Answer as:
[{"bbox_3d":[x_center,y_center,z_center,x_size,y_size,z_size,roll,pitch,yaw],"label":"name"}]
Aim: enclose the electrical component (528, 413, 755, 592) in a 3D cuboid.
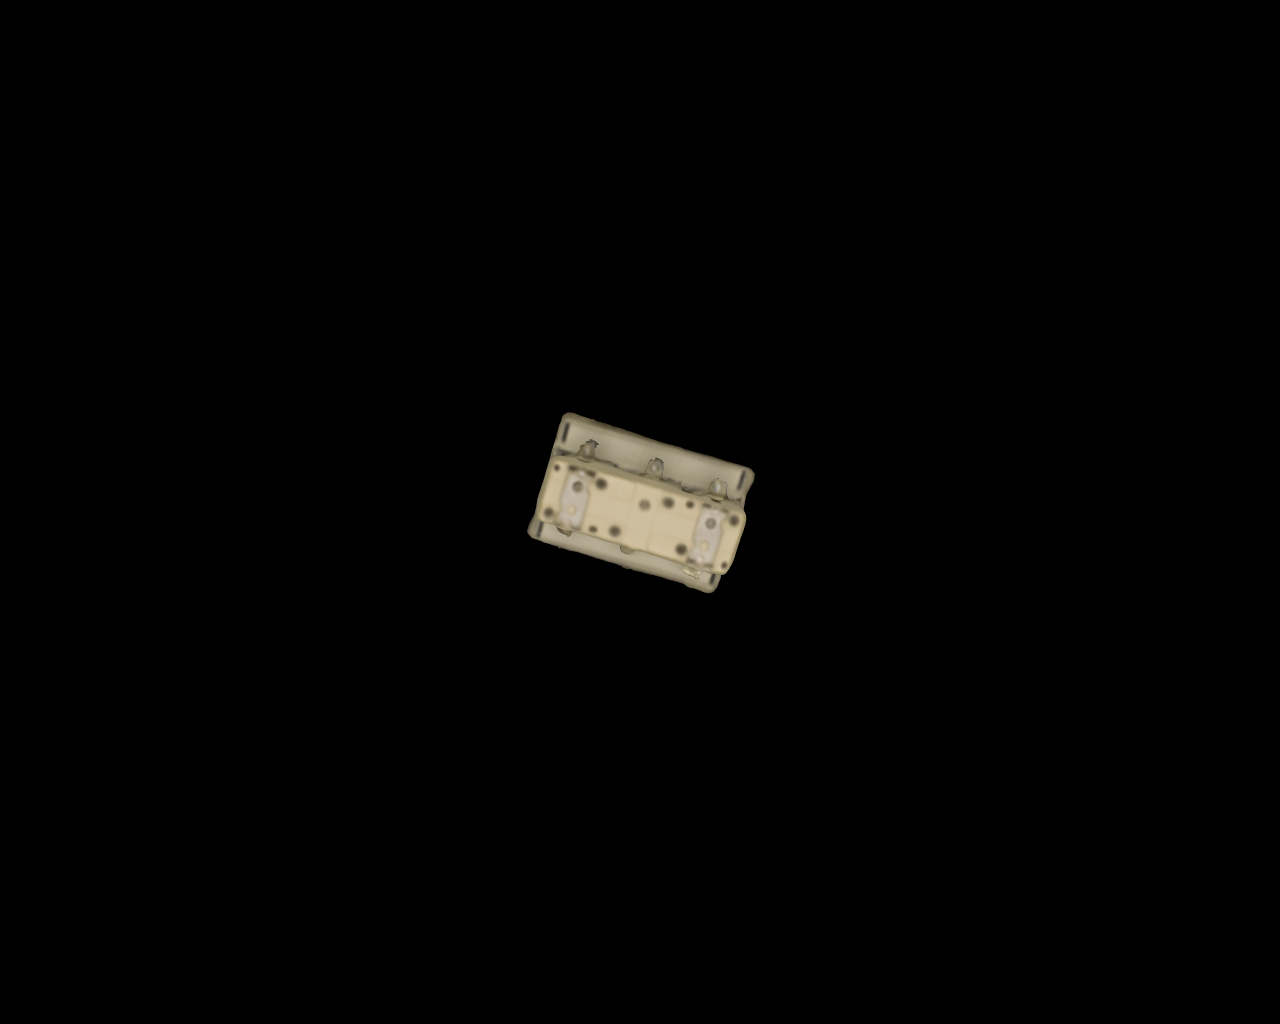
[{"bbox_3d":[0.001,-0.003,0.650,0.121,0.078,0.063,18,11,-4],"label":"electrical component"}]
